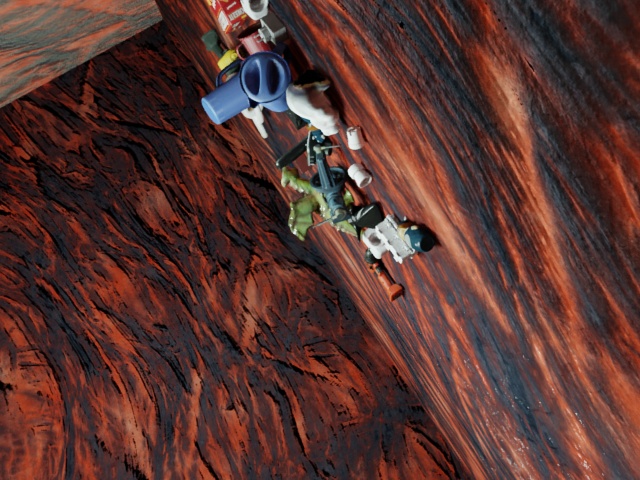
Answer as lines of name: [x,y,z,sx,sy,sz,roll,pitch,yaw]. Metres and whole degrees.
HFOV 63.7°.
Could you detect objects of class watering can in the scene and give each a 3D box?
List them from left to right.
watering can: [-0.303,-0.579,2.201,0.226,0.104,0.343,56,173,14]

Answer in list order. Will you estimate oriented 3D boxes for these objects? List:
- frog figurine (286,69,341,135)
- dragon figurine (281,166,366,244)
frog figurine: [-0.016,-0.332,1.303,0.138,0.124,0.156,25,140,39]
dragon figurine: [0.005,-0.088,1.746,0.410,0.244,0.121,59,167,-2]
